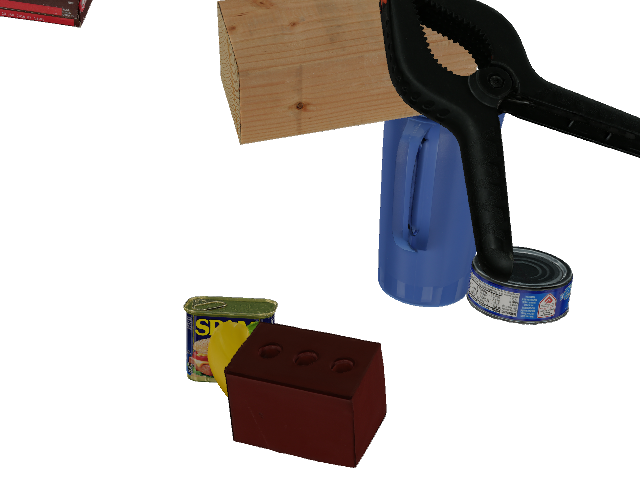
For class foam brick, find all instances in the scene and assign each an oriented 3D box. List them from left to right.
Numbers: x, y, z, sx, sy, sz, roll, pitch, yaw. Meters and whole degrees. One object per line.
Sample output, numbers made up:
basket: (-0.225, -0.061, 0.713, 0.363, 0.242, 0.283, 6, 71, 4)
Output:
foam brick: (-0.007, 0.086, 0.604, 0.078, 0.051, 0.053, 8, 31, 19)

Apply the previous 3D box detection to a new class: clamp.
clamp: (0.102, -0.083, 0.672, 0.164, 0.210, 0.036, -41, -10, -26)

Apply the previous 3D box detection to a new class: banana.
banana: (-0.046, 0.111, 0.849, 0.069, 0.037, 0.198, -7, 29, -22)

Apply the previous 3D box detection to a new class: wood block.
wood block: (0.023, -0.158, 0.914, 0.206, 0.090, 0.091, -10, -36, -10)

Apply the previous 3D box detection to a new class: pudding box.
pudding box: (-0.234, -0.224, 0.894, 0.090, 0.039, 0.113, 8, 36, -5)

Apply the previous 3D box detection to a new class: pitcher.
pitcher: (0.123, -0.047, 1.203, 0.149, 0.243, 0.145, -6, 27, -19)

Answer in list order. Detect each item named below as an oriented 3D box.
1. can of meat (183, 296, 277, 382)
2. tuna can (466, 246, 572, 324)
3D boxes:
can of meat: (-0.100, 0.111, 1.185, 0.102, 0.084, 0.057, 3, 14, 4)
tuna can: (0.167, 0.036, 0.894, 0.086, 0.034, 0.086, 3, 23, -1)
